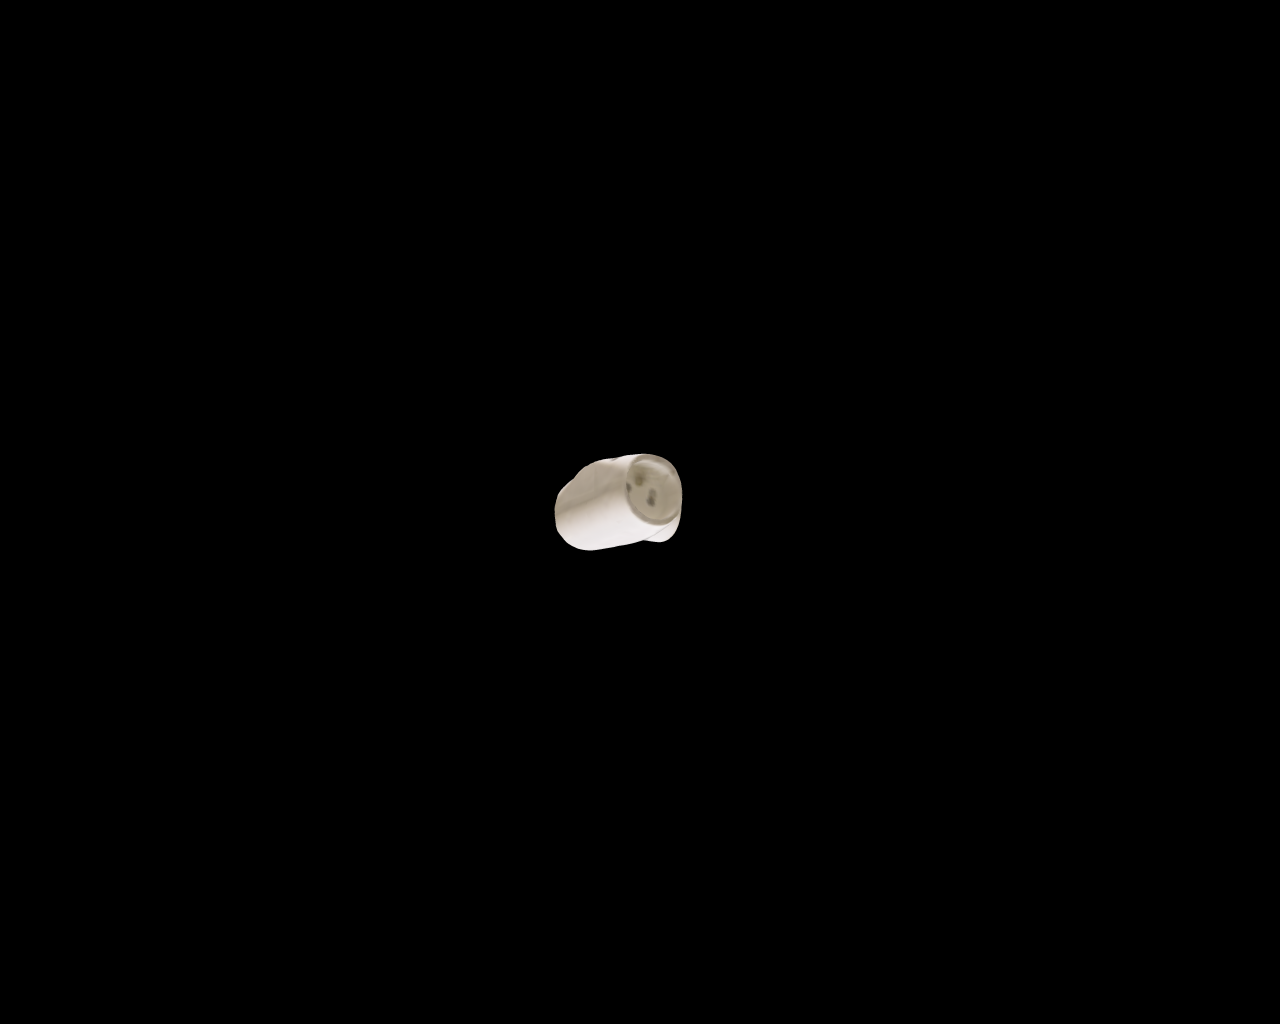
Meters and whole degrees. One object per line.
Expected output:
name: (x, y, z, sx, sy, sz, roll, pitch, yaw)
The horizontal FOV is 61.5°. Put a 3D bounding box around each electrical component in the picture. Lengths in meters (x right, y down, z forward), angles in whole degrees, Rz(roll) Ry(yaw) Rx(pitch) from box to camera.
electrical component: (0.001, -0.003, 0.650, 0.079, 0.044, 0.077, 11, -19, -34)
